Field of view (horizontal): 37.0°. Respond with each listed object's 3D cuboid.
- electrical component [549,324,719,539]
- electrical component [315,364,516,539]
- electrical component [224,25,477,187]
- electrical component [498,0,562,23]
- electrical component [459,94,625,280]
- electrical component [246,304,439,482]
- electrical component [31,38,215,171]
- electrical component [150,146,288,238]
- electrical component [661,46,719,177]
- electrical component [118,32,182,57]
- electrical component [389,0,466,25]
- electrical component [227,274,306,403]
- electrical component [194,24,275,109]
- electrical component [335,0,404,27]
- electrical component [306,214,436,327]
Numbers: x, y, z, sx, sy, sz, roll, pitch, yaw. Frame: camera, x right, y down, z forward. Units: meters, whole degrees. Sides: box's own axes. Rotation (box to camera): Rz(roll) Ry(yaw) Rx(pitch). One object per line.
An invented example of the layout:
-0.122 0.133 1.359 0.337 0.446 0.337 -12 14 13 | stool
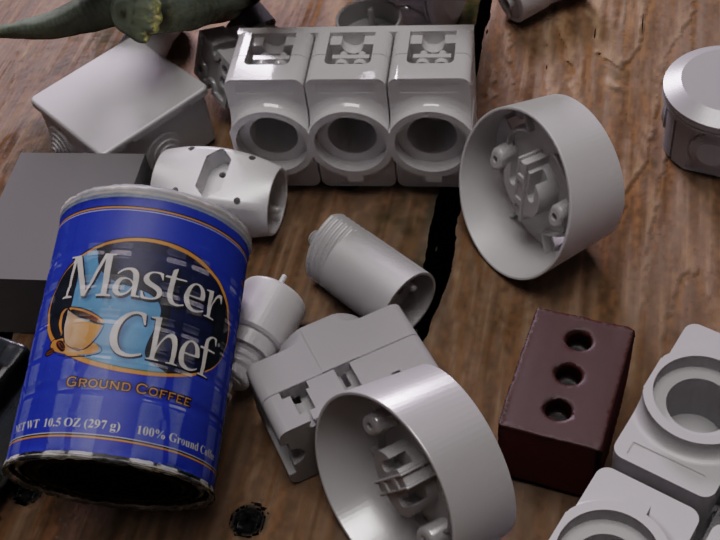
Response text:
0.159 0.120 0.492 0.105 0.060 0.186 25 57 26 | electrical component
0.026 0.096 0.509 0.064 0.099 0.099 -23 50 -20 | electrical component
-0.002 -0.100 0.685 0.150 0.089 0.061 1 50 9 | electrical component
0.134 -0.211 0.795 0.065 0.044 0.044 -31 52 -12 | electrical component
0.104 -0.050 0.625 0.064 0.099 0.099 -23 50 -20 | electrical component
-0.009 0.062 0.572 0.089 0.050 0.055 -23 50 -12 | electrical component
-0.159 -0.103 0.736 0.100 0.048 0.100 -39 55 -23 | electrical component
-0.093 -0.034 0.671 0.077 0.043 0.079 10 61 10 | electrical component
0.230 -0.100 0.678 0.080 0.051 0.080 -4 49 5 | electrical component
-0.156 -0.178 0.807 0.044 0.044 0.065 8 56 15 | electrical component
0.047 -0.215 0.785 0.051 0.080 0.080 9 51 22 | electrical component
-0.061 0.039 0.605 0.040 0.040 0.078 14 55 19 | electrical component
-0.080 -0.146 0.757 0.055 0.048 0.066 -20 55 -32 | electrical component
0.027 -0.138 0.721 0.079 0.077 0.044 2 50 9 | electrical component
0.000 0.000 0.628 0.043 0.043 0.081 -39 55 -23 | electrical component
